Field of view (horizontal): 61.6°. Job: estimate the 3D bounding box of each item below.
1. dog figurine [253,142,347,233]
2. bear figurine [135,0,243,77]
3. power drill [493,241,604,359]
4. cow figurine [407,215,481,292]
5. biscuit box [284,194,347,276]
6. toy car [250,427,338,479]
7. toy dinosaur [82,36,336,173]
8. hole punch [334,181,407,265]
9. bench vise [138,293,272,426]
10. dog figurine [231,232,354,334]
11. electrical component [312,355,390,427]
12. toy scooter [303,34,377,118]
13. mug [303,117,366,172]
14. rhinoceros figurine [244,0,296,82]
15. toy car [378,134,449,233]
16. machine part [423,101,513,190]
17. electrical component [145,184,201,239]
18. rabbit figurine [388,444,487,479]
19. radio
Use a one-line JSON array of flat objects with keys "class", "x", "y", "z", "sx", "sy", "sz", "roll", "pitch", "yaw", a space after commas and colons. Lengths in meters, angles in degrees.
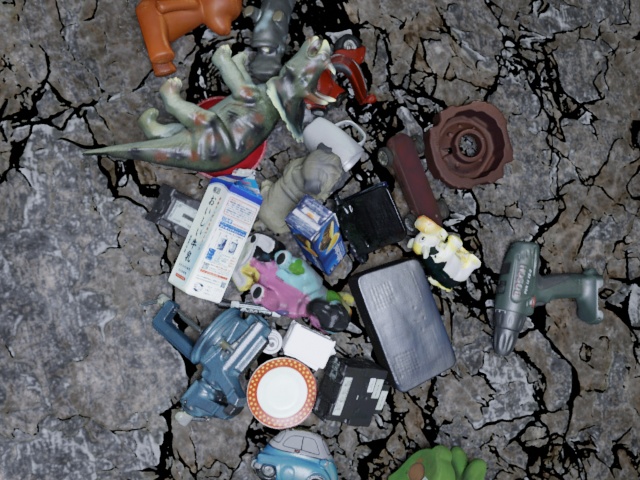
[{"class": "dog figurine", "x": -0.044, "y": -0.079, "z": 0.927, "sx": 0.121, "sy": 0.190, "sz": 0.172, "roll": 34, "pitch": 84, "yaw": -6}, {"class": "bear figurine", "x": -0.217, "y": -0.380, "z": 0.951, "sx": 0.196, "sy": 0.120, "sz": 0.131, "roll": -16, "pitch": 94, "yaw": -15}, {"class": "power drill", "x": 0.444, "y": 0.123, "z": 1.061, "sx": 0.207, "sy": 0.086, "sz": 0.232, "roll": 5, "pitch": 84, "yaw": -2}, {"class": "cow figurine", "x": 0.218, "y": 0.026, "z": 1.007, "sx": 0.167, "sy": 0.068, "sz": 0.098, "roll": 36, "pitch": 97, "yaw": -30}, {"class": "biscuit box", "x": -0.002, "y": -0.003, "z": 0.923, "sx": 0.063, "sy": 0.202, "sz": 0.059, "roll": 36, "pitch": 80, "yaw": 20}, {"class": "toy car", "x": -0.038, "y": 0.388, "z": 0.958, "sx": 0.162, "sy": 0.109, "sz": 0.103, "roll": 17, "pitch": 72, "yaw": -1}, {"class": "toy dinosaur", "x": -0.157, "y": -0.186, "z": 0.876, "sx": 0.405, "sy": 0.131, "sz": 0.192, "roll": -38, "pitch": 91, "yaw": -7}, {"class": "hole punch", "x": 0.096, "y": -0.042, "z": 1.008, "sx": 0.116, "sy": 0.092, "sz": 0.142, "roll": -21, "pitch": 102, "yaw": 16}, {"class": "bench vise", "x": -0.208, "y": 0.190, "z": 0.931, "sx": 0.241, "sy": 0.129, "sz": 0.223, "roll": 37, "pitch": 92, "yaw": 14}, {"class": "dog figurine", "x": -0.038, "y": 0.090, "z": 0.969, "sx": 0.219, "sy": 0.192, "sz": 0.108, "roll": 35, "pitch": 89, "yaw": -39}, {"class": "electrical component", "x": 0.063, "y": 0.275, "z": 0.976, "sx": 0.134, "sy": 0.058, "sz": 0.114, "roll": 19, "pitch": 94, "yaw": -36}, {"class": "toy scooter", "x": 0.031, "y": -0.290, "z": 1.008, "sx": 0.184, "sy": 0.075, "sz": 0.135, "roll": -38, "pitch": 94, "yaw": -14}, {"class": "mug", "x": 0.026, "y": -0.182, "z": 0.999, "sx": 0.107, "sy": 0.081, "sz": 0.109, "roll": 45, "pitch": 86, "yaw": 3}, {"class": "rhinoceros figurine", "x": -0.090, "y": -0.383, "z": 0.978, "sx": 0.073, "sy": 0.112, "sz": 0.190, "roll": 7, "pitch": 74, "yaw": 8}, {"class": "toy car", "x": 0.179, "y": -0.106, "z": 1.033, "sx": 0.089, "sy": 0.053, "sz": 0.202, "roll": -26, "pitch": 98, "yaw": -23}, {"class": "machine part", "x": 0.288, "y": -0.183, "z": 1.054, "sx": 0.179, "sy": 0.056, "sz": 0.179, "roll": 0, "pitch": 89, "yaw": -9}, {"class": "electrical component", "x": -0.241, "y": -0.043, "z": 0.960, "sx": 0.119, "sy": 0.048, "sz": 0.074, "roll": 27, "pitch": 85, "yaw": -47}, {"class": "rabbit figurine", "x": 0.236, "y": 0.463, "z": 1.006, "sx": 0.170, "sy": 0.121, "sz": 0.159, "roll": 45, "pitch": 74, "yaw": -23}, {"class": "radio", "x": 0.155, "y": 0.153, "z": 1.010, "sx": 0.131, "sy": 0.073, "sz": 0.229, "roll": -22, "pitch": 93, "yaw": -11}]
